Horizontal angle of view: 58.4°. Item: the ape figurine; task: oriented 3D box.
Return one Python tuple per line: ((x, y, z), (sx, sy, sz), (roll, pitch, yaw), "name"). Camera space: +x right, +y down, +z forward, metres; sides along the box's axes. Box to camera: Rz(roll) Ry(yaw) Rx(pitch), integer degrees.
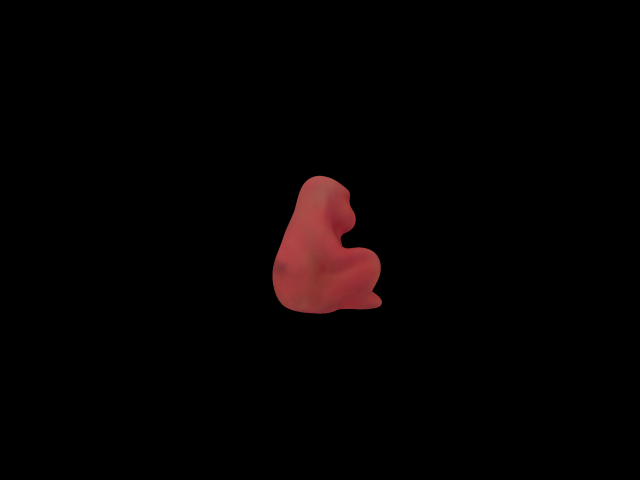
((0.004, 0.001, 0.400), (0.076, 0.092, 0.077), (-3, 11, -16), "ape figurine")
